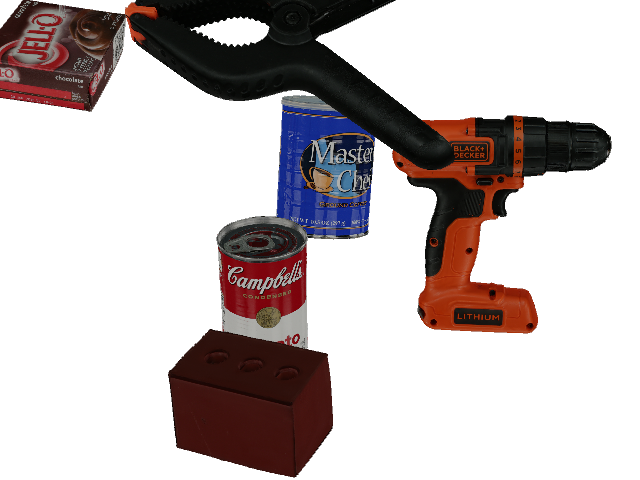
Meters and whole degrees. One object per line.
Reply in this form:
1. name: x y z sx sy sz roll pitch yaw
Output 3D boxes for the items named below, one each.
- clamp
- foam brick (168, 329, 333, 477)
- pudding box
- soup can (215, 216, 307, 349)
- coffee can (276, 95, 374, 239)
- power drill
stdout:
1. clamp: -0.012 -0.114 0.637 0.210 0.164 0.036 0 -28 0
2. foam brick: -0.038 0.091 0.601 0.078 0.051 0.052 9 28 21
3. pudding box: -0.213 -0.151 0.860 0.090 0.039 0.113 9 35 0
4. soup can: -0.044 0.042 0.816 0.068 0.102 0.068 0 28 0
5. coffee can: 0.006 -0.080 1.141 0.103 0.140 0.103 4 12 -1
6. power drill: 0.155 -0.016 0.928 0.184 0.188 0.057 2 14 9
